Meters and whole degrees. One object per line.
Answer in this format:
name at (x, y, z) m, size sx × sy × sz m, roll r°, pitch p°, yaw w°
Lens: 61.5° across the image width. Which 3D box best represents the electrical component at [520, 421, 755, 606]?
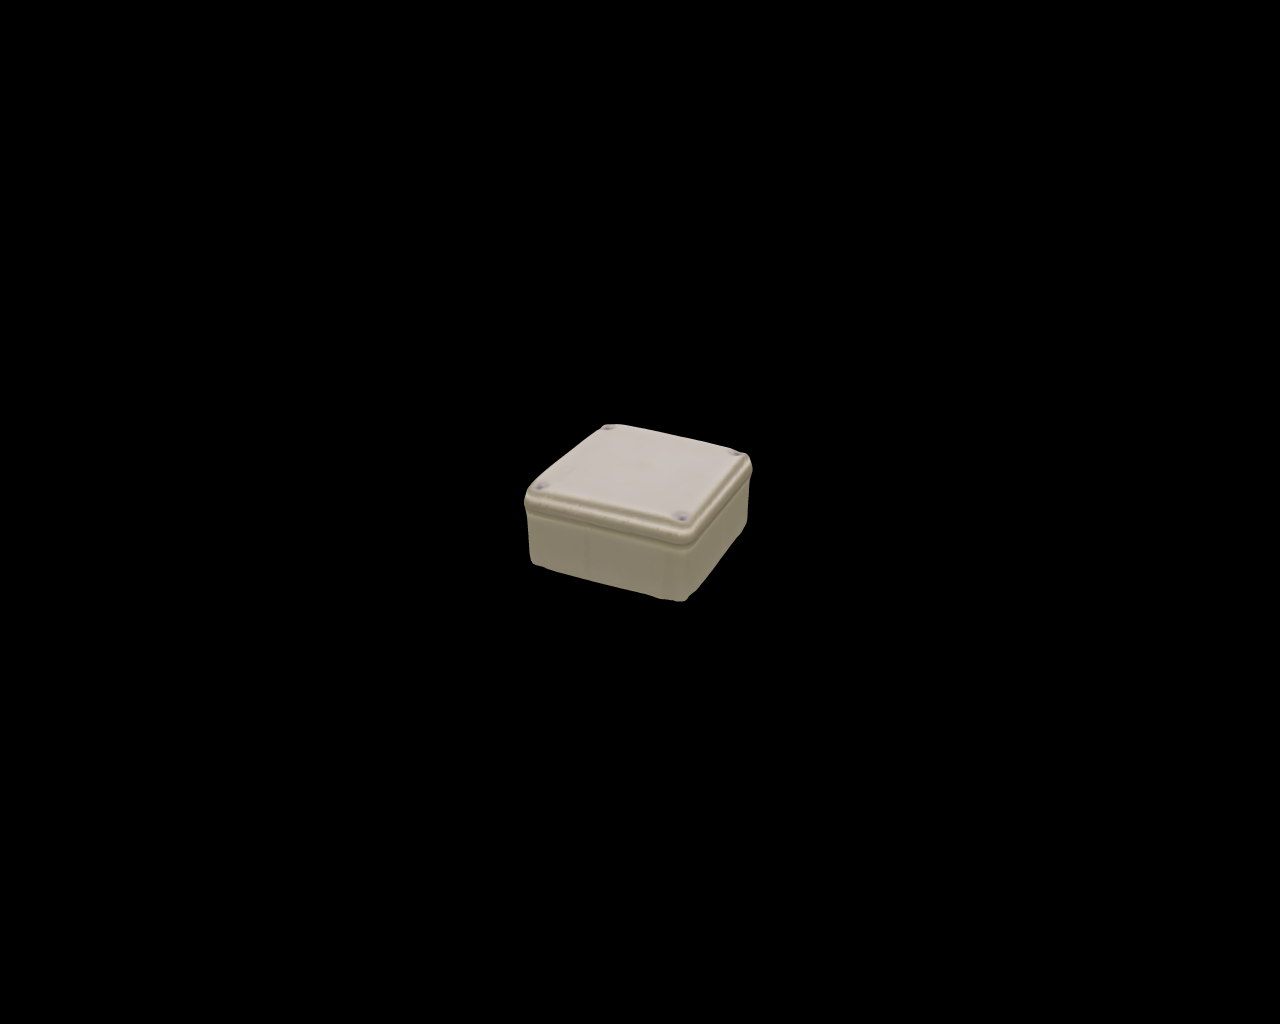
electrical component at (0.001, -0.003, 0.650) m, size 0.109 × 0.056 × 0.109 m, roll 13°, pitch 32°, yaw 22°
